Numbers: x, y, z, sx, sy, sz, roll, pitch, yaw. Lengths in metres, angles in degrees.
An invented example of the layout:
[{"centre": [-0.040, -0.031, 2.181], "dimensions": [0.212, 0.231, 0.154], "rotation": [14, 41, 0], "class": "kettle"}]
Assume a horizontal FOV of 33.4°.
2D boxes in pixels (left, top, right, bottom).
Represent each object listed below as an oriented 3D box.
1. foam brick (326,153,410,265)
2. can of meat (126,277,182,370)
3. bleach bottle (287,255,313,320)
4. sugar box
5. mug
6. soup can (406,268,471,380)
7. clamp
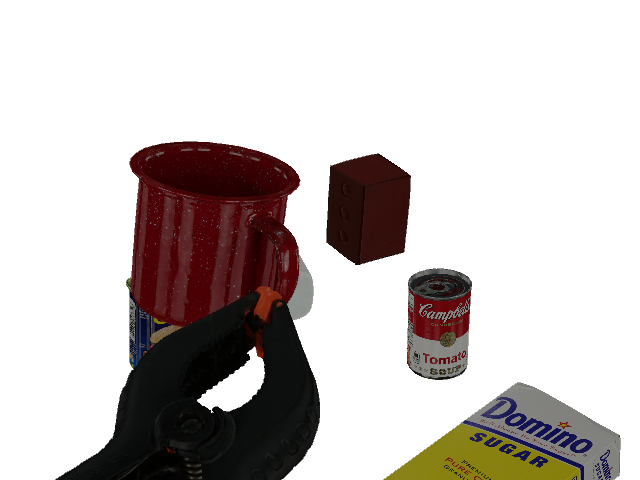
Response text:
[{"centre": [0.041, -0.027, 0.929], "dimensions": [0.051, 0.078, 0.053], "rotation": [-13, 30, -28], "class": "foam brick"}, {"centre": [-0.130, 0.078, 1.003], "dimensions": [0.102, 0.084, 0.057], "rotation": [-5, 20, -24], "class": "can of meat"}, {"centre": [-0.088, 0.007, 1.222], "dimensions": [0.102, 0.068, 0.251], "rotation": [-7, 28, -16], "class": "bleach bottle"}, {"centre": [0.112, 0.169, 0.722], "dimensions": [0.176, 0.048, 0.093], "rotation": [-32, 38, -28], "class": "sugar box"}, {"centre": [-0.054, 0.002, 0.589], "dimensions": [0.117, 0.081, 0.093], "rotation": [27, 28, 38], "class": "mug"}, {"centre": [0.127, 0.090, 1.154], "dimensions": [0.068, 0.102, 0.068], "rotation": [-1, 25, 0], "class": "soup can"}, {"centre": [-0.041, 0.087, 0.397], "dimensions": [0.120, 0.039, 0.171], "rotation": [24, 49, 17], "class": "clamp"}]
